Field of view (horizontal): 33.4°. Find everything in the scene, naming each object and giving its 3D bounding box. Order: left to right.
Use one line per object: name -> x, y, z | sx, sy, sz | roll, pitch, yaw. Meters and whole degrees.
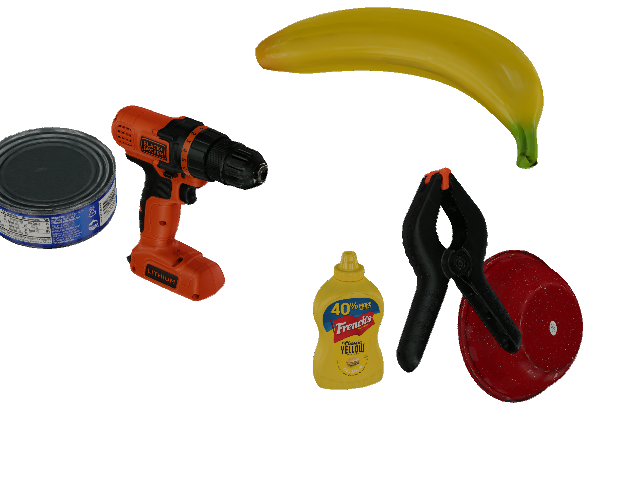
tuna can -> -0.174, -0.034, 0.688 | 0.086, 0.034, 0.086 | 3, 42, -3
power drill -> -0.135, -0.035, 1.100 | 0.185, 0.188, 0.057 | 23, 33, 28
mustard bottle -> 0.038, 0.106, 1.448 | 0.096, 0.192, 0.058 | -4, 21, -11
banana -> 0.052, -0.104, 0.615 | 0.198, 0.069, 0.037 | 25, -29, 32
clamp -> 0.101, 0.028, 0.899 | 0.120, 0.171, 0.039 | -16, -1, -32
bowl -> 0.220, 0.090, 1.106 | 0.161, 0.162, 0.055 | 0, -2, -34
